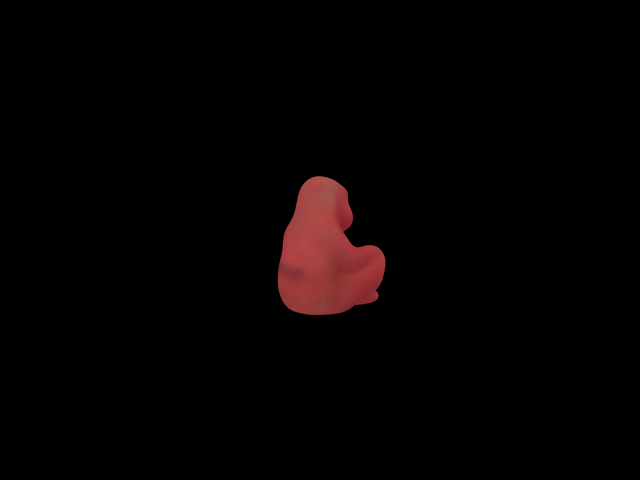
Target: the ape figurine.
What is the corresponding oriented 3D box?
[{"bbox_3d":[0.004,0.001,0.400,0.076,0.092,0.077,-11,17,-37],"label":"ape figurine"}]
